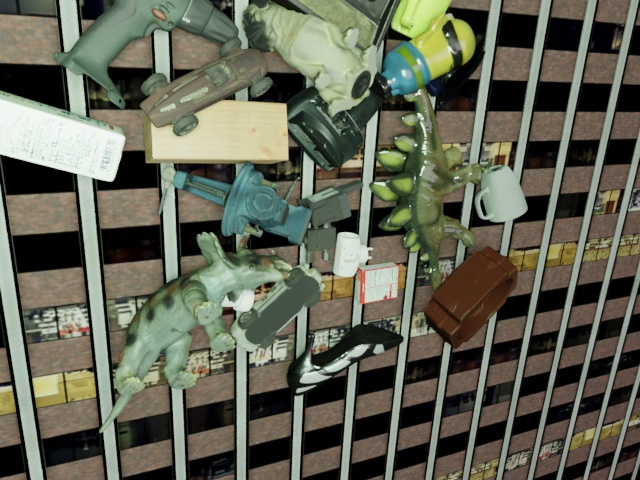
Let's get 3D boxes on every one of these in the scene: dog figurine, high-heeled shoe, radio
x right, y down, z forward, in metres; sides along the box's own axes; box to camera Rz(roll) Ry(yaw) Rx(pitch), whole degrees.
[{"bbox_3d":[-0.018,-0.295,0.847,0.121,0.191,0.172,-50,153,-4],"label":"dog figurine"},{"bbox_3d":[0.055,0.255,1.111,0.249,0.086,0.145,4,109,-21],"label":"high-heeled shoe"},{"bbox_3d":[0.015,-0.402,0.849,0.229,0.073,0.131,25,97,-30],"label":"radio"}]

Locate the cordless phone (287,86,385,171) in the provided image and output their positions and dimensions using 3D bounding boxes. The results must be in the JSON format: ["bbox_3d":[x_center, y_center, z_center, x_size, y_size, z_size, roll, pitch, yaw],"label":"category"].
[{"bbox_3d":[0.033,-0.226,0.933,0.146,0.089,0.184,45,75,-29],"label":"cordless phone"}]

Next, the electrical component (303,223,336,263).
[{"bbox_3d":[-0.002,-0.003,1.019,0.063,0.021,0.093,-6,111,-23],"label":"electrical component"}]

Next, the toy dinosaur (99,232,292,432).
[{"bbox_3d":[-0.241,0.131,0.893,0.405,0.192,0.131,-36,129,10],"label":"toy dinosaur"}]

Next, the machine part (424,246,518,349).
[{"bbox_3d":[0.317,0.121,1.132,0.201,0.087,0.200,-46,152,-5],"label":"machine part"}]

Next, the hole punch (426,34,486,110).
[{"bbox_3d":[0.231,-0.325,0.979,0.142,0.092,0.115,-53,162,-2],"label":"hole punch"}]

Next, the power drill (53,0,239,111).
[{"bbox_3d":[-0.255,-0.289,0.765,0.232,0.086,0.207,34,96,-31],"label":"power drill"}]

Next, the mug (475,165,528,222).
[{"bbox_3d":[0.371,-0.097,1.131,0.109,0.081,0.107,-23,105,-10],"label":"mug"}]

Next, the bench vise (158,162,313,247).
[{"bbox_3d":[-0.133,-0.066,0.870,0.241,0.223,0.128,19,97,1],"label":"bench vise"}]

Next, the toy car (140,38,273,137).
[{"bbox_3d":[-0.158,-0.221,0.764,0.202,0.053,0.089,-35,92,-29],"label":"toy car"}]

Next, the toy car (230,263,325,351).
[{"bbox_3d":[-0.078,0.126,1.014,0.202,0.056,0.073,-42,114,-7],"label":"toy car"}]

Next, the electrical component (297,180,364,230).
[{"bbox_3d":[0.024,-0.068,0.980,0.119,0.075,0.047,-23,116,-19],"label":"electrical component"}]

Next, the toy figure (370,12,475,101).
[{"bbox_3d":[0.170,-0.295,0.888,0.180,0.082,0.089,-37,99,-1],"label":"toy figure"}]

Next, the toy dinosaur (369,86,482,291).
[{"bbox_3d":[0.201,-0.113,1.028,0.199,0.105,0.470,-12,110,-18],"label":"toy dinosaur"}]
